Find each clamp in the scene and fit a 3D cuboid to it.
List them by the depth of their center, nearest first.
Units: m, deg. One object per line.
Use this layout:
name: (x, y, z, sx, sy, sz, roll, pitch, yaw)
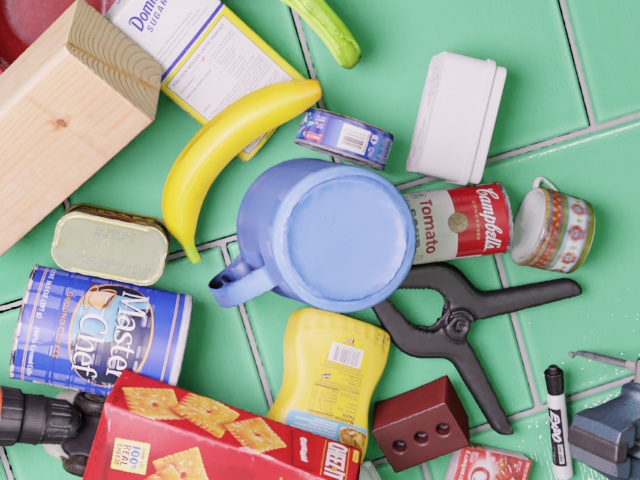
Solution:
clamp: (0.130, 0.089, 1.014, 0.210, 0.036, 0.164, 17, 95, -10)

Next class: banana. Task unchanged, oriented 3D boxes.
banana: (-0.081, -0.073, 0.924, 0.069, 0.037, 0.198, 29, 107, -30)

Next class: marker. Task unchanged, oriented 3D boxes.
marker: (0.231, 0.176, 1.031, 0.020, 0.020, 0.121, -12, 110, -7)

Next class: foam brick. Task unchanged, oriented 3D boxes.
foam brick: (0.095, 0.172, 0.995, 0.078, 0.051, 0.053, -25, 107, 15)

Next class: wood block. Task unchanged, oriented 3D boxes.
wood block: (-0.233, -0.084, 0.869, 0.206, 0.090, 0.090, -37, 122, 23)

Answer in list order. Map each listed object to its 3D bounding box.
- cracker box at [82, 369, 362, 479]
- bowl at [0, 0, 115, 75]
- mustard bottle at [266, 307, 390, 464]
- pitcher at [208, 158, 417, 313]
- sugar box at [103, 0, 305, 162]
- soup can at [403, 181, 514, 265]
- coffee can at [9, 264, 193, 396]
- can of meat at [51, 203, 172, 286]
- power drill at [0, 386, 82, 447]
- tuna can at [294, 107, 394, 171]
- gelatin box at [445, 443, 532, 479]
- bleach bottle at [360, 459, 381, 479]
cracker box: (-0.093, 0.222, 0.891, 0.213, 0.072, 0.164, 20, 112, -1)
bowl: (-0.221, -0.201, 0.913, 0.161, 0.055, 0.162, -9, 111, -24)
mustard bottle: (0.000, 0.164, 0.964, 0.096, 0.058, 0.191, 19, 74, -22)
pitcher: (-0.006, 0.001, 0.881, 0.145, 0.243, 0.149, 14, 91, -8)
sugar box: (-0.101, -0.157, 0.928, 0.176, 0.048, 0.093, 40, 88, -27)
soup can: (0.119, -0.015, 0.986, 0.102, 0.068, 0.068, -7, 96, -6)
coffee can: (-0.190, 0.085, 0.936, 0.140, 0.103, 0.103, 12, 94, -9)
can of meat: (-0.183, 0.004, 0.938, 0.102, 0.084, 0.057, 11, 94, -9)
power drill: (-0.315, 0.202, 0.920, 0.184, 0.057, 0.188, 12, 114, -25)
tuna can: (0.022, -0.090, 0.956, 0.086, 0.086, 0.034, 18, 92, -9)
gelatin box: (0.158, 0.246, 1.035, 0.073, 0.030, 0.089, 13, 93, -9)
bleach bottle: (-0.061, 0.268, 0.993, 0.250, 0.068, 0.102, -27, 90, -8)
